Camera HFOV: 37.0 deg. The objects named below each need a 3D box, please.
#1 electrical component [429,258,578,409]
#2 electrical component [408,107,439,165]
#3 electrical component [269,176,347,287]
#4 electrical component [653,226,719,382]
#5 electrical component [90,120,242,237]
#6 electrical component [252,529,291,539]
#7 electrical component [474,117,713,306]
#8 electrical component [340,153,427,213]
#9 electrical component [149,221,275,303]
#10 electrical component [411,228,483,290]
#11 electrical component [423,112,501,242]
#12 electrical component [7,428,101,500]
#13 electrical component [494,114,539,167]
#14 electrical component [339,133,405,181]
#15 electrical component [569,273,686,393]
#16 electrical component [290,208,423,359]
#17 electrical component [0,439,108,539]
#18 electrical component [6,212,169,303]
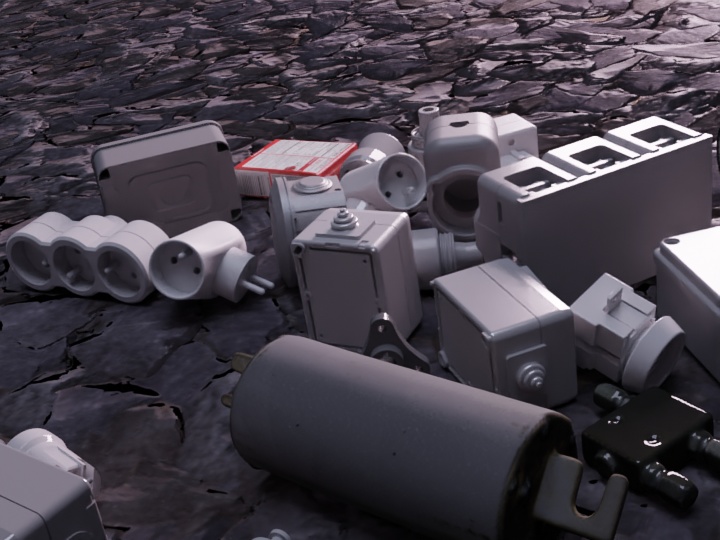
[{"bbox_3d":[0.090,0.041,0.626,0.061,0.061,0.096,-17,28,-15],"label":"electrical component"},{"bbox_3d":[0.062,-0.108,0.919,0.043,0.062,0.043,-7,27,4],"label":"electrical component"},{"bbox_3d":[-0.037,-0.030,0.783,0.051,0.080,0.080,-8,27,-8],"label":"electrical component"},{"bbox_3d":[0.245,0.017,0.631,0.109,0.056,0.108,-12,28,-6],"label":"electrical component"},{"bbox_3d":[-0.163,-0.075,0.908,0.113,0.078,0.057,-15,31,-11],"label":"electrical component"},{"bbox_3d":[-0.055,0.148,0.490,0.040,0.040,0.078,6,31,27],"label":"electrical component"},{"bbox_3d":[0.158,-0.037,0.726,0.150,0.089,0.062,-20,29,-19],"label":"electrical component"},{"bbox_3d":[0.008,-0.048,0.833,0.079,0.044,0.077,-60,18,-16],"label":"electrical component"},{"bbox_3d":[-0.101,-0.001,0.779,0.079,0.044,0.077,23,18,10],"label":"electrical component"},{"bbox_3d":[0.055,-0.008,0.752,0.062,0.043,0.043,-6,28,4],"label":"electrical component"},{"bbox_3d":[0.077,-0.059,0.786,0.054,0.095,0.059,-5,28,8],"label":"electrical component"},{"bbox_3d":[-0.171,0.114,0.593,0.046,0.040,0.040,21,39,36],"label":"electrical component"},{"bbox_3d":[0.119,-0.076,0.837,0.047,0.065,0.076,-17,29,-14],"label":"electrical component"},{"bbox_3d":[0.010,-0.086,0.912,0.045,0.045,0.055,2,30,21],"label":"electrical component"},{"bbox_3d":[0.152,0.039,0.618,0.055,0.066,0.048,33,59,31],"label":"electrical component"},{"bbox_3d":[0.000,0.000,0.695,0.062,0.096,0.061,5,30,27],"label":"electrical component"},{"bbox_3d":[-0.179,0.132,0.536,0.096,0.061,0.061,12,34,35],"label":"electrical component"},{"bbox_3d":[-0.200,-0.019,0.839,0.138,0.052,0.073,6,31,27],"label":"electrical component"}]
